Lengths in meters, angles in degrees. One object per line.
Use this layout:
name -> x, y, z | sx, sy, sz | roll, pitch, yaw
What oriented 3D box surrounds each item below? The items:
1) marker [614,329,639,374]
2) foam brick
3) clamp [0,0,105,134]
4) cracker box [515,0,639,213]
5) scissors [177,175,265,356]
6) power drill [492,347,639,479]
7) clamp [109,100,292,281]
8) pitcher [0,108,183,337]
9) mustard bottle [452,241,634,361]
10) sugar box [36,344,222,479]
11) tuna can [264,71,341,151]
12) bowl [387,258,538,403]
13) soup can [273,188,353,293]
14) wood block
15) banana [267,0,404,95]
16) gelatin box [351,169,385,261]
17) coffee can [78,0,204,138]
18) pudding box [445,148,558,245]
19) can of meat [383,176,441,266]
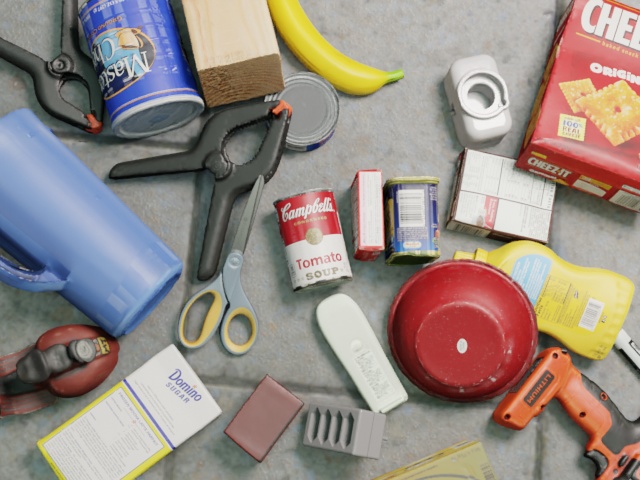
marker -> 0.364, 0.149, 1.171 | 0.020, 0.020, 0.121 | -39, 84, -8
foam brick -> -0.060, 0.189, 1.130 | 0.051, 0.053, 0.078 | 37, 79, 4
clamp -> -0.302, -0.191, 1.193 | 0.120, 0.039, 0.171 | -23, 82, -5
cracker box -> 0.326, -0.154, 1.179 | 0.164, 0.072, 0.213 | 21, 69, 1
scissors -> -0.079, 0.039, 1.153 | 0.096, 0.016, 0.202 | 33, 93, -8
power drill -> 0.279, 0.220, 1.138 | 0.187, 0.057, 0.184 | 38, 79, 2
clamp -> -0.106, -0.069, 1.166 | 0.210, 0.036, 0.164 | -36, 86, 6
pitcher -> -0.271, -0.008, 1.115 | 0.243, 0.145, 0.149 | 41, 86, 2
mustard bottle -> 0.234, 0.054, 1.161 | 0.191, 0.058, 0.096 | 21, 100, 2
sugar box -> -0.199, 0.199, 1.127 | 0.176, 0.048, 0.093 | -35, 84, -11
tuna can -> -0.020, -0.143, 1.199 | 0.086, 0.034, 0.086 | 0, 80, -2
bowl -> 0.148, 0.103, 1.123 | 0.162, 0.055, 0.162 | 2, 101, 10
soup can -> -0.008, 0.001, 1.157 | 0.068, 0.068, 0.102 | -12, 82, -5
wood block -> -0.106, -0.263, 1.170 | 0.090, 0.091, 0.206 | -13, 71, -2
banana -> 0.000, -0.225, 1.215 | 0.198, 0.037, 0.069 | 40, 59, 3
gelatin box -> 0.052, -0.026, 1.161 | 0.030, 0.073, 0.089 | -1, 80, -4
coffee can -> -0.195, -0.195, 1.166 | 0.102, 0.103, 0.140 | -17, 81, -5
pudding box -> 0.204, -0.047, 1.189 | 0.113, 0.039, 0.090 | 13, 77, -3
can of meat -> 0.097, -0.018, 1.149 | 0.057, 0.102, 0.084 | -1, 82, -2
